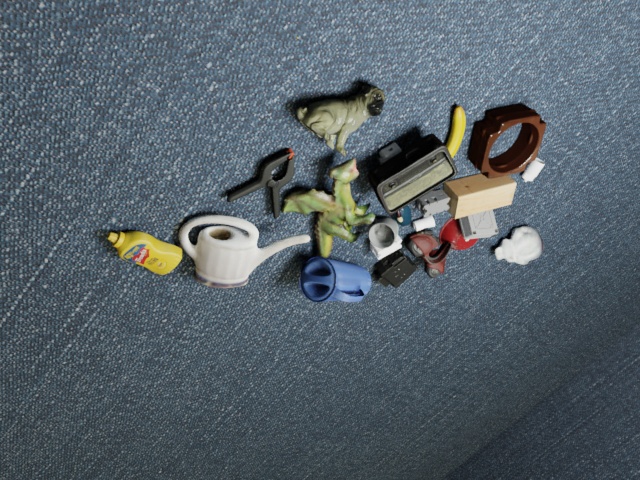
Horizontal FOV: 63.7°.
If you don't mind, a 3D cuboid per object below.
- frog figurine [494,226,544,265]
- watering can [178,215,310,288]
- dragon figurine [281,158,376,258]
[{"bbox_3d":[0.718,0.021,1.870,0.160,0.123,0.136,-6,98,-9],"label":"frog figurine"},{"bbox_3d":[-0.215,0.038,1.415,0.347,0.106,0.219,10,124,-10],"label":"watering can"},{"bbox_3d":[0.004,-0.074,1.471,0.241,0.125,0.402,26,130,-19],"label":"dragon figurine"}]
